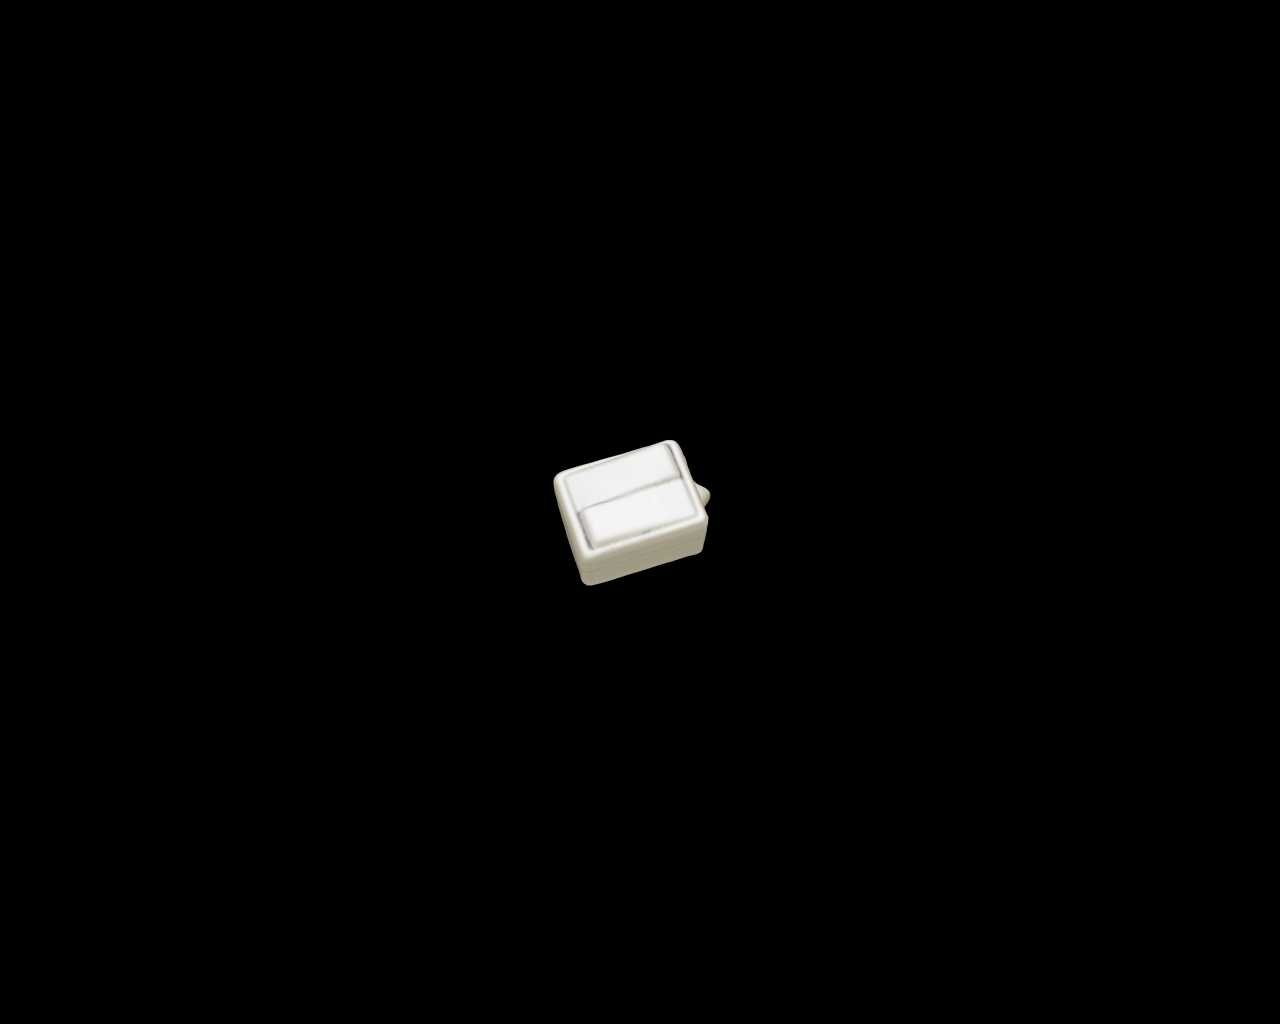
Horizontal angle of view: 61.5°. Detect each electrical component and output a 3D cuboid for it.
[{"bbox_3d":[0.001,-0.003,0.650,0.096,0.062,0.061,-17,-22,-7],"label":"electrical component"}]
